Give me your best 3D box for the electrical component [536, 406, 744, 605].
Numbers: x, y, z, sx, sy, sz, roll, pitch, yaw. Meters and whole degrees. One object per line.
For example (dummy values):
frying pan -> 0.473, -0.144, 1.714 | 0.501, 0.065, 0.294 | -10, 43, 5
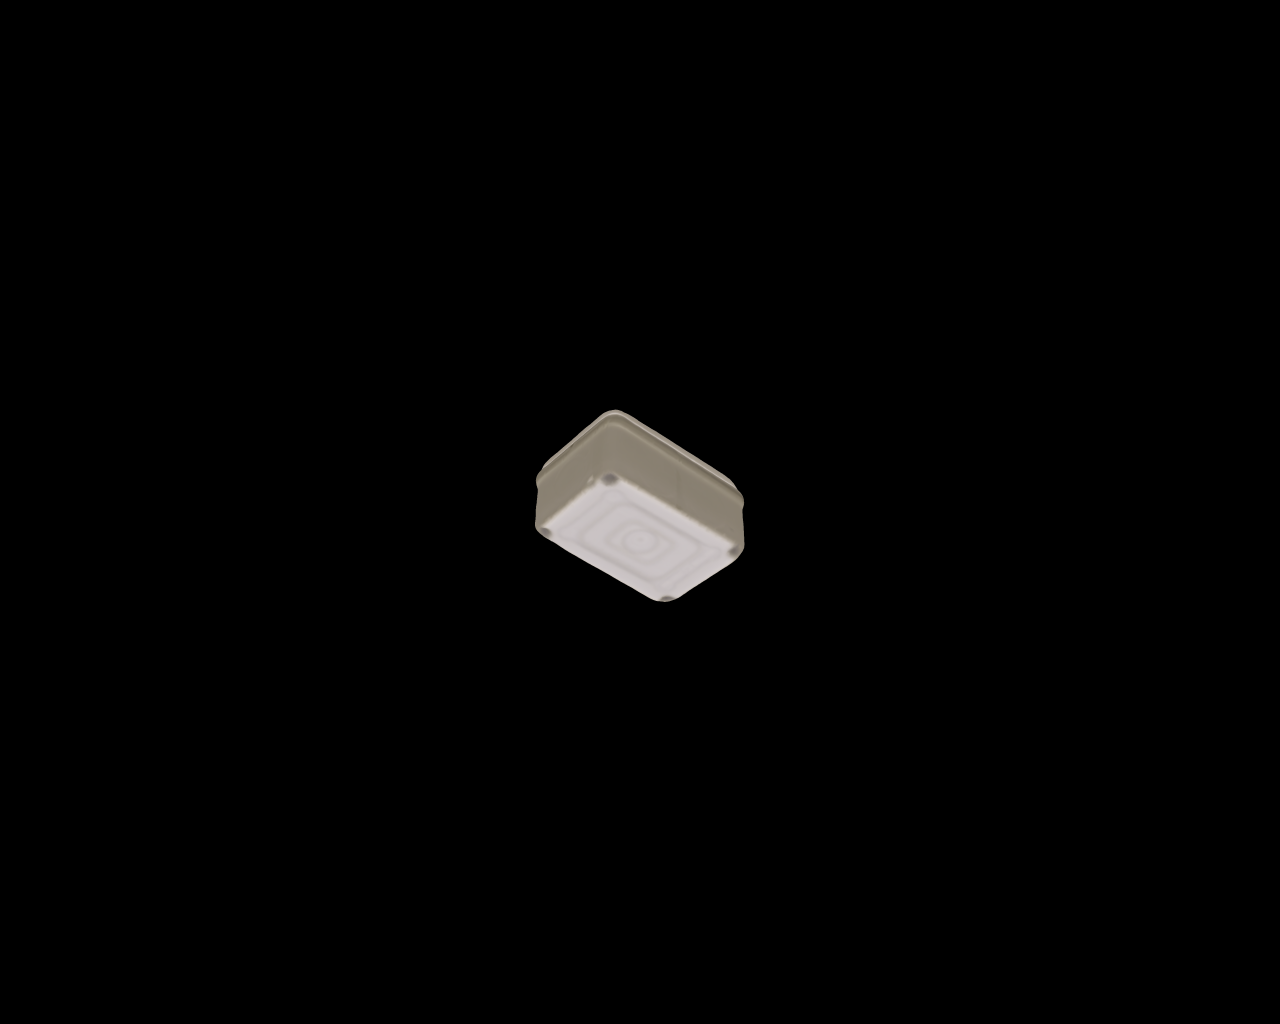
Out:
electrical component -> 0.001, -0.003, 0.650 | 0.113, 0.057, 0.078 | 31, -50, -30
